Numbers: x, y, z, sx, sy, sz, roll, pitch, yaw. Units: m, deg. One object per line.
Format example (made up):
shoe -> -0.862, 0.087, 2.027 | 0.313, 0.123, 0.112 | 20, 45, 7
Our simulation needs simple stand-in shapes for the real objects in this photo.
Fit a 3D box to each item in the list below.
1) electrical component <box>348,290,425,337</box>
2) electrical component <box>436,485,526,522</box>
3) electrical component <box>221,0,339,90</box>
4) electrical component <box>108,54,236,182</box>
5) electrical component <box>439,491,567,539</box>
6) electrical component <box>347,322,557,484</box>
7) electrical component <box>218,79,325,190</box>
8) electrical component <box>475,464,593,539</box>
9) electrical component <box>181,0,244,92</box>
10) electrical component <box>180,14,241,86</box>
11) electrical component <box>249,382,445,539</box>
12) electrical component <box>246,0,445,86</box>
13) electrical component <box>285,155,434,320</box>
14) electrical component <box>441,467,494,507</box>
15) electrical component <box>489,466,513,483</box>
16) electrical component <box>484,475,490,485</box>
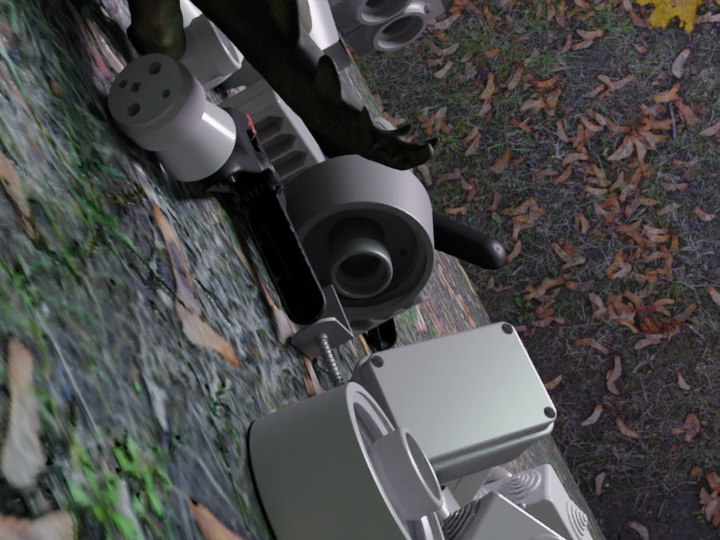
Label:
electrical component -> 0.000, 0.000, 0.802 | 0.076, 0.066, 0.047 | 65, 8, 20
electrical component -> 0.065, 0.161, 0.623 | 0.077, 0.079, 0.043 | 62, 10, 5
electrical component -> -0.068, -0.176, 0.833 | 0.108, 0.108, 0.060 | -91, 158, -73
electrical component -> -0.094, -0.076, 0.541 | 0.055, 0.045, 0.045 | 48, 16, -58
electrical component -> 0.077, 0.164, 0.551 | 0.100, 0.048, 0.099 | 35, -30, 1
electrical component -> 0.053, 0.084, 0.654 | 0.078, 0.113, 0.057 | 66, -30, 23
electrical component -> -0.067, -0.105, 0.802 | 0.083, 0.047, 0.075 | 55, 11, -41
electrical component -> 0.114, 0.193, 0.761 | 0.099, 0.100, 0.048 | 59, 21, -18
electrical component -> -0.113, -0.155, 0.708 | 0.065, 0.044, 0.044 | 51, 12, -32
electrical component -> -0.103, -0.132, 0.666 | 0.040, 0.046, 0.040 | 60, 8, -14
electrical component -> 0.003, 0.103, 0.493 | 0.108, 0.060, 0.108 | 60, 8, -14
electrical component -> -0.025, -0.222, 0.955 | 0.060, 0.186, 0.105 | 65, 8, 19
electrical component -> -0.002, -0.015, 0.713 | 0.108, 0.108, 0.060 | 56, 16, -36
electrical component -> 0.049, 0.117, 0.727 | 0.076, 0.083, 0.047 | 17, 28, -20
electrical component -> 0.118, 0.199, 0.963 | 0.048, 0.048, 0.062 | 64, 1, 12
electrical component -> 0.087, 0.164, 0.885 | 0.043, 0.043, 0.062 | 56, 11, -34
